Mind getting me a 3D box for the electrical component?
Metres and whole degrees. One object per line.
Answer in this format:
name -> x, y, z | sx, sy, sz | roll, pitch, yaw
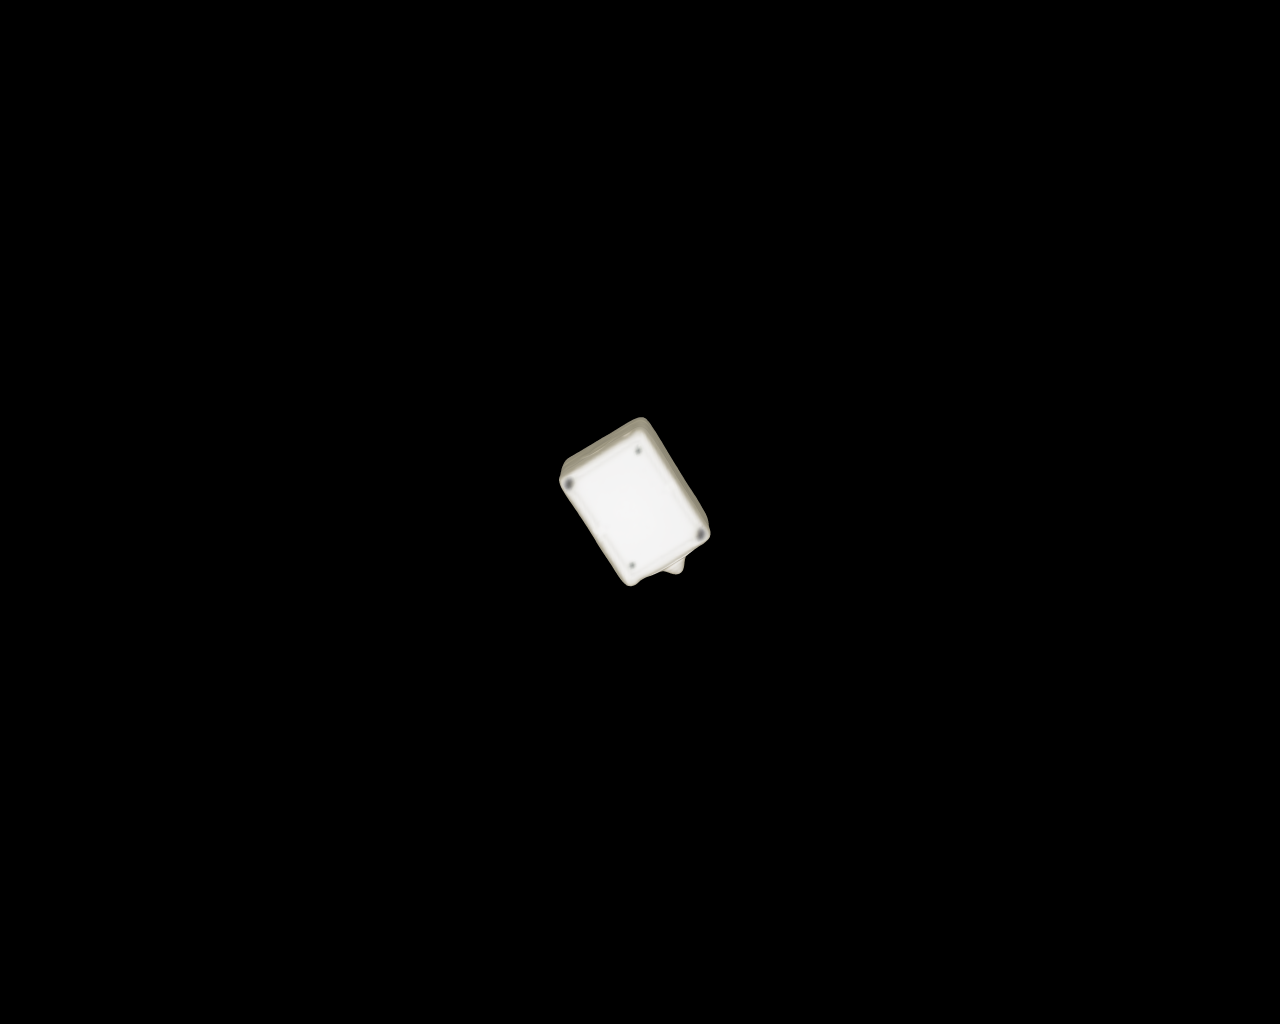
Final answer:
electrical component -> 0.001, -0.003, 0.650 | 0.062, 0.096, 0.061 | -31, 11, 7
